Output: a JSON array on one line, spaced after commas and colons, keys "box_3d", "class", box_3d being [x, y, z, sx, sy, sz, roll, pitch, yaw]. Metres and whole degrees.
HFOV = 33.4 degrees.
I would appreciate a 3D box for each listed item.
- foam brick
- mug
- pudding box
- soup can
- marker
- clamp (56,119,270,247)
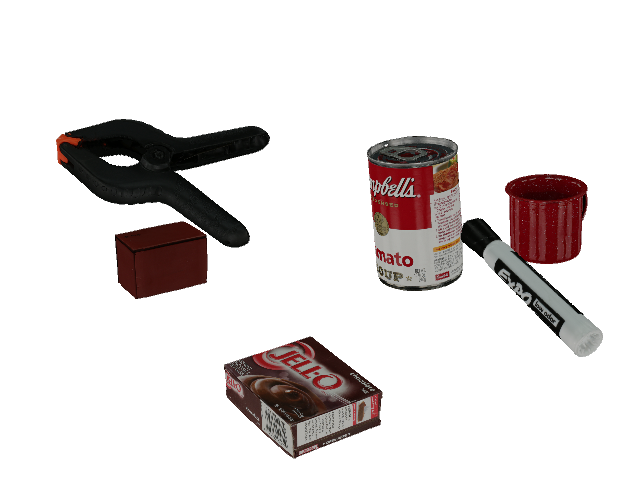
[{"box_3d": [-0.156, 0.018, 1.051, 0.078, 0.051, 0.053, -13, 23, -28], "class": "foam brick"}, {"box_3d": [0.271, -0.028, 1.247, 0.117, 0.081, 0.093, -22, 28, -37], "class": "mug"}, {"box_3d": [-0.016, 0.129, 0.896, 0.089, 0.039, 0.114, -17, 31, -29], "class": "pudding box"}, {"box_3d": [0.073, -0.021, 0.810, 0.068, 0.102, 0.068, -5, 22, 2], "class": "soup can"}, {"box_3d": [0.119, 0.023, 0.621, 0.020, 0.020, 0.121, 0, 33, -32], "class": "marker"}, {"box_3d": [-0.123, -0.065, 0.864, 0.171, 0.120, 0.039, 19, -43, 0], "class": "clamp"}]
